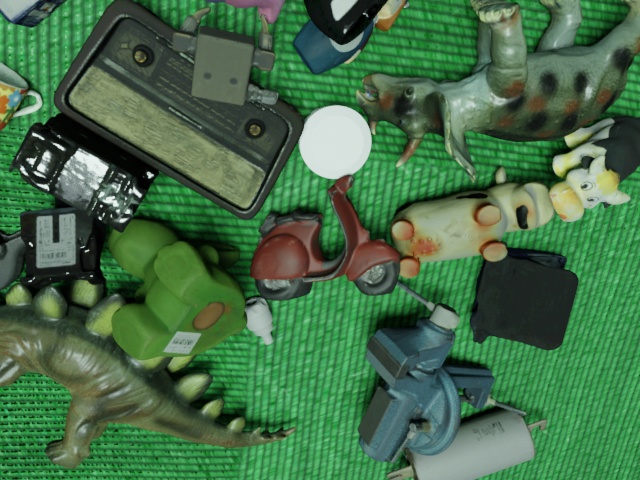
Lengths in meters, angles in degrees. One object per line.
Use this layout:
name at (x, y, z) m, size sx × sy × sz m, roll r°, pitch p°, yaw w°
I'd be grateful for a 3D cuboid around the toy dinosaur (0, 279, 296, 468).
toy dinosaur at (-0.243, 0.161, 0.630) m, size 0.471 × 0.105 × 0.198 m, roll 40°, pitch 94°, yaw -24°

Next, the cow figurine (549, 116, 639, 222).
cow figurine at (0.323, -0.083, 0.611) m, size 0.068 × 0.098 × 0.167 m, roll 53°, pitch 49°, yaw -15°

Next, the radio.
radio at (-0.137, -0.135, 0.567) m, size 0.229 × 0.073 × 0.131 m, roll 31°, pitch 100°, yaw -17°

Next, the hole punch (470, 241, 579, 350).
hole punch at (0.265, 0.069, 0.705) m, size 0.116 × 0.092 × 0.142 m, roll 13°, pitch 110°, yaw 17°

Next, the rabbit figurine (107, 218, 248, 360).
rabbit figurine at (-0.155, 0.030, 0.587) m, size 0.159 × 0.170 × 0.121 m, roll 8°, pitch 118°, yaw -54°

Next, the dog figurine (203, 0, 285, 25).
dog figurine at (-0.116, -0.277, 0.455) m, size 0.219 × 0.191 × 0.108 m, roll 3°, pitch 69°, yaw -32°

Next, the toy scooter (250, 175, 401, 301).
toy scooter at (-0.001, -0.002, 0.618) m, size 0.184 × 0.075 × 0.135 m, roll -5°, pitch 97°, yaw 20°

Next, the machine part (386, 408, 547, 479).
machine part at (0.209, 0.298, 0.761) m, size 0.243 × 0.079 × 0.079 m, roll -17°, pitch 109°, yaw -3°

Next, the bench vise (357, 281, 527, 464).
bench vise at (0.153, 0.184, 0.701) m, size 0.240 × 0.129 × 0.223 m, roll 13°, pitch 96°, yaw -34°

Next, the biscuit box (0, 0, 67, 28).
biscuit box at (-0.326, -0.298, 0.490) m, size 0.059 × 0.063 × 0.202 m, roll -36°, pitch 109°, yaw 4°

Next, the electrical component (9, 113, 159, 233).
electrical component at (-0.226, -0.073, 0.539) m, size 0.115 × 0.134 × 0.058 m, roll 32°, pitch 100°, yaw -20°

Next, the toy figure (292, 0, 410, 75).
toy figure at (0.043, -0.239, 0.577) m, size 0.154 × 0.058 × 0.064 m, roll -38°, pitch 146°, yaw 1°

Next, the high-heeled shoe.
high-heeled shoe at (0.101, -0.270, 0.516) m, size 0.249 × 0.086 × 0.145 m, roll -12°, pitch 78°, yaw -5°

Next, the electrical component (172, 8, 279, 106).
electrical component at (-0.087, -0.172, 0.508) m, size 0.102 × 0.045 × 0.078 m, roll 3°, pitch 130°, yaw -9°

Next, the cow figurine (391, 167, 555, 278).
cow figurine at (0.182, -0.024, 0.644) m, size 0.195 × 0.127 × 0.085 m, roll -13°, pitch 109°, yaw 10°

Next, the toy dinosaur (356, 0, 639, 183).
toy dinosaur at (0.253, -0.176, 0.605) m, size 0.405 × 0.131 × 0.191 m, roll -9°, pitch 121°, yaw -11°

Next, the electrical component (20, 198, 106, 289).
electrical component at (-0.261, -0.012, 0.552) m, size 0.075 × 0.047 × 0.119 m, roll -1°, pitch 78°, yaw -6°
